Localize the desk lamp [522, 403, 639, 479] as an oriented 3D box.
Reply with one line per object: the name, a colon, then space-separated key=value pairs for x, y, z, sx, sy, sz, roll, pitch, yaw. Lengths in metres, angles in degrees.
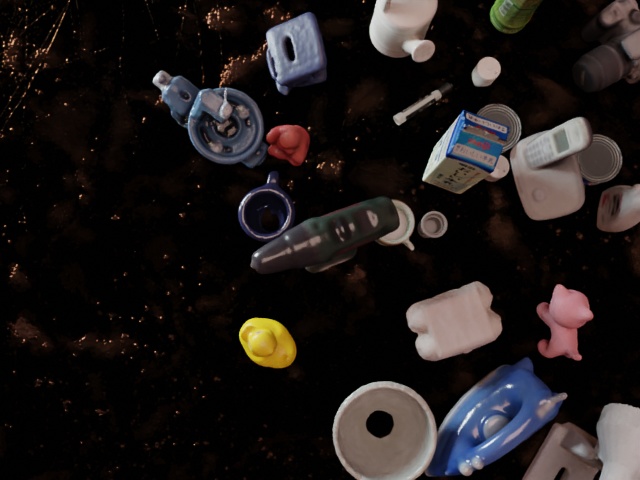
desk lamp: x=0.437 y=0.348 z=0.876 sx=0.118 sy=0.213 sz=0.203 roll=32 pitch=85 yaw=2

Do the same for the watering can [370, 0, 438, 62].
watering can: x=0.146 y=-0.380 z=0.942 sx=0.101 sy=0.194 sz=0.173 roll=-38 pitch=87 yaw=-4

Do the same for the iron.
iron: x=0.278 y=0.309 z=0.912 sx=0.258 sy=0.141 sz=0.118 roll=-40 pitch=87 yaw=-4

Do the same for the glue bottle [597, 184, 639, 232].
glue bottle: x=0.511 y=-0.058 z=0.933 sx=0.037 sy=0.173 sz=0.078 roll=7 pitch=85 yaw=0

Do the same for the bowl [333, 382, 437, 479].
bowl: x=0.103 y=0.312 z=0.941 sx=0.167 sy=0.074 sz=0.167 roll=0 pitch=85 yaw=-1

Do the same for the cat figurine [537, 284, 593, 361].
cat figurine: x=0.408 y=0.136 z=0.942 sx=0.067 sy=0.117 sz=0.128 roll=-4 pitch=85 yaw=-1

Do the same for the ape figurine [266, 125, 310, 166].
ape figurine: x=-0.051 y=-0.166 z=0.970 sx=0.076 sy=0.092 sz=0.078 roll=-30 pitch=86 yaw=-3

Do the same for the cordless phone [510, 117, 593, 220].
cordless phone: x=0.390 y=-0.115 z=0.929 sx=0.094 sy=0.185 sz=0.147 roll=-16 pitch=85 yaw=-2

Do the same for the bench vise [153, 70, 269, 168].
bench vise: x=-0.185 y=-0.197 z=0.906 sx=0.207 sy=0.219 sz=0.121 roll=18 pitch=85 yaw=1

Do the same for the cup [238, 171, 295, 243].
cup: x=-0.084 y=-0.051 z=0.958 sx=0.091 sy=0.095 sz=0.118 roll=8 pitch=85 yaw=0

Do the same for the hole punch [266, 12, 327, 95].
hole punch: x=-0.041 y=-0.320 z=0.984 sx=0.101 sy=0.091 sz=0.109 roll=-14 pitch=85 yaw=-2

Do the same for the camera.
camera: x=0.508 y=-0.331 z=0.993 sx=0.137 sy=0.101 sz=0.143 roll=-30 pitch=86 yaw=-3

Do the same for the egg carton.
egg carton: x=0.225 y=0.138 z=0.962 sx=0.150 sy=0.069 sz=0.107 roll=-20 pitch=86 yaw=-3

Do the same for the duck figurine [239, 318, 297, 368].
duck figurine: x=-0.088 y=0.172 z=0.943 sx=0.104 sy=0.086 sz=0.077 roll=34 pitch=85 yaw=2

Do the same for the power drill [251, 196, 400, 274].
power drill: x=0.008 y=0.003 z=0.899 sx=0.229 sy=0.208 sz=0.075 roll=-23 pitch=86 yaw=-3
